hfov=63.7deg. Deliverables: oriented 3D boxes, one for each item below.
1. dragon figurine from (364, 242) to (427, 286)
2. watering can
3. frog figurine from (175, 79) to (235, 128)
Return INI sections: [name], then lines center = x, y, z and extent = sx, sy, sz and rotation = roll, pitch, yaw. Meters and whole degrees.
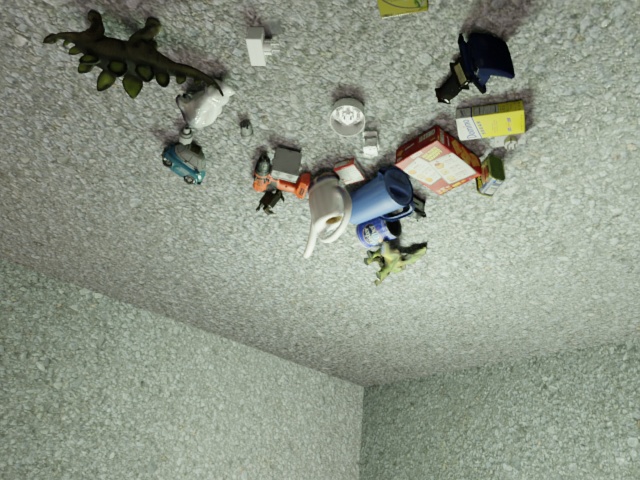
[dragon figurine]
center = 0.312, 0.063, 2.040
extent = 0.244, 0.124, 0.403
rotation = -20, 162, -15
[watering can]
center = 0.005, -0.088, 1.749
extent = 0.104, 0.228, 0.341
rotation = 3, 154, -29
[frog figurine]
center = -0.306, -0.379, 1.433
extent = 0.159, 0.123, 0.137
rotation = -9, 179, 9
